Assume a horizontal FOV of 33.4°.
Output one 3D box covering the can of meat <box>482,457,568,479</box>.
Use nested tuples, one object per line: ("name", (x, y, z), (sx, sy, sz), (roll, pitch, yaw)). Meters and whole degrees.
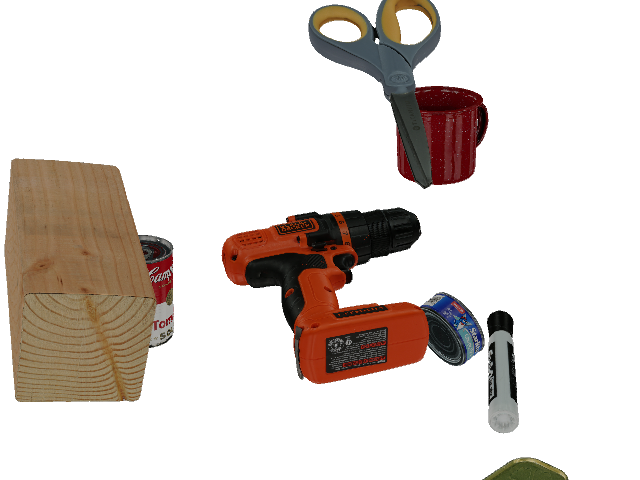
("can of meat", (0.160, 0.243, 0.887), (0.101, 0.084, 0.058), (-22, 27, -37))

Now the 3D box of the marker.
("marker", (0.122, 0.085, 0.721), (0.020, 0.020, 0.121), (0, 29, 9))

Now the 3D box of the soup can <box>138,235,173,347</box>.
("soup can", (-0.189, 0.054, 1.123), (0.068, 0.102, 0.068), (2, 23, -1))

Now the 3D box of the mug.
("mug", (0.130, -0.112, 1.113), (0.117, 0.081, 0.093), (-20, 30, -35))

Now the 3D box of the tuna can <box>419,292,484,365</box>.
("tuna can", (0.152, 0.106, 1.267), (0.033, 0.086, 0.086), (-35, 15, -23))

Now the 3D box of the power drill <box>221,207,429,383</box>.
("power drill", (0.023, 0.037, 0.902), (0.184, 0.057, 0.188), (-12, 31, -13))

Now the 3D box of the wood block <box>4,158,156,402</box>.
("wood block", (-0.190, 0.024, 0.815), (0.090, 0.091, 0.206), (3, 28, -21))

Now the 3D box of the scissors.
("scissors", (0.030, -0.100, 0.658), (0.096, 0.016, 0.201), (5, 42, 9))
